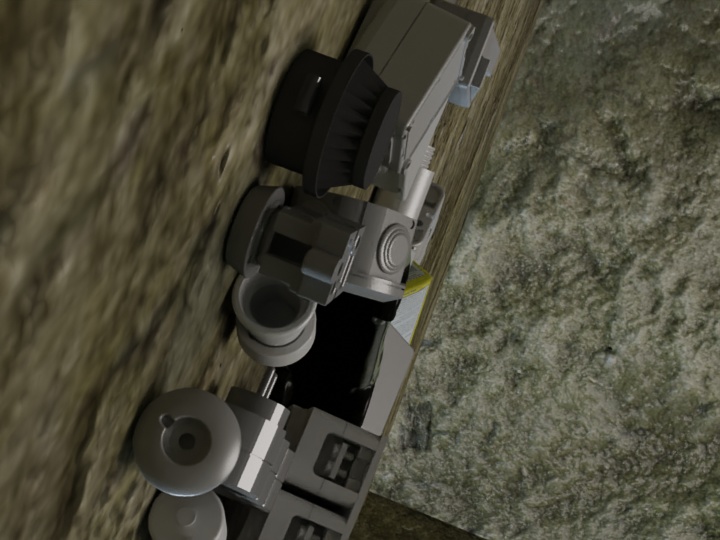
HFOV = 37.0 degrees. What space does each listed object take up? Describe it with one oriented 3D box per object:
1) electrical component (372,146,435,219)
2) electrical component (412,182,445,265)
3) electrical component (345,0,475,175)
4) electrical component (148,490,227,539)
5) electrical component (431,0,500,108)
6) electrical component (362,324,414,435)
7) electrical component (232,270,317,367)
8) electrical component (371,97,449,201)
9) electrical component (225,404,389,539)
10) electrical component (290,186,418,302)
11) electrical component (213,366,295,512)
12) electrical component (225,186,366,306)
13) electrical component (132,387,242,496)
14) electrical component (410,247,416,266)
[{"bbox_3d":[0.043,-0.084,0.954,0.043,0.043,0.081,-20,131,-81],"label":"electrical component"},{"bbox_3d":[0.040,-0.039,1.030,0.059,0.054,0.095,104,10,-46],"label":"electrical component"},{"bbox_3d":[0.016,-0.107,0.633,0.096,0.061,0.061,-58,171,-18],"label":"electrical component"},{"bbox_3d":[-0.093,0.145,0.592,0.078,0.040,0.040,99,14,-62],"label":"electrical component"},{"bbox_3d":[0.080,-0.176,0.898,0.096,0.061,0.061,27,84,-83],"label":"electrical component"},{"bbox_3d":[-0.009,0.079,0.877,0.099,0.048,0.099,49,56,-43],"label":"electrical component"},{"bbox_3d":[-0.046,0.024,0.583,0.055,0.045,0.045,97,15,-66],"label":"electrical component"},{"bbox_3d":[0.025,-0.107,0.722,0.099,0.048,0.099,90,22,-72],"label":"electrical component"},{"bbox_3d":[-0.049,0.159,0.746,0.105,0.060,0.186,-67,-173,-16],"label":"electrical component"},{"bbox_3d":[-0.009,-0.014,0.617,0.080,0.080,0.051,26,80,-83],"label":"electrical component"},{"bbox_3d":[-0.063,0.089,0.607,0.138,0.052,0.073,91,21,-73],"label":"electrical component"},{"bbox_3d":[-0.032,-0.013,0.527,0.066,0.055,0.048,-37,148,-78],"label":"electrical component"},{"bbox_3d":[-0.079,0.081,0.502,0.062,0.048,0.048,114,-1,-77],"label":"electrical component"},{"bbox_3d":[0.000,0.000,0.796,0.096,0.062,0.061,7,104,-83],"label":"electrical component"}]
